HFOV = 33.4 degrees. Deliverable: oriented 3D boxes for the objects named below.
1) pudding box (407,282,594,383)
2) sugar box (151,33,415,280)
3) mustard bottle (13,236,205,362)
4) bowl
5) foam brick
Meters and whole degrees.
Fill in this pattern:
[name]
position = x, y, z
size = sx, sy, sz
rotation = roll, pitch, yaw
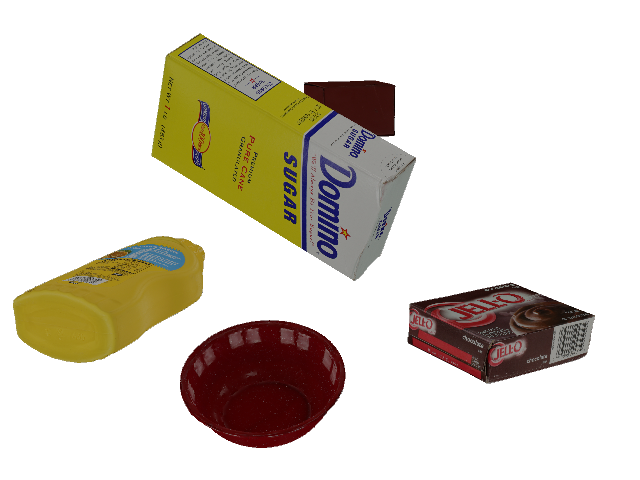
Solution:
[pudding box]
position = 0.137, 0.068, 0.813
size = 0.113, 0.039, 0.090
rotation = -6, 19, -35
[sugar box]
position = -0.030, -0.056, 0.721
size = 0.176, 0.093, 0.048
rotation = 33, 46, 17
[mustard bottle]
position = -0.151, 0.038, 0.866
size = 0.096, 0.058, 0.191
rotation = 4, 18, 26
[bowl]
position = -0.055, 0.151, 1.050
size = 0.162, 0.055, 0.162
rotation = -3, 37, 2
[foam brick]
position = 0.029, -0.129, 1.046
size = 0.078, 0.051, 0.053
rotation = -4, 15, -20
